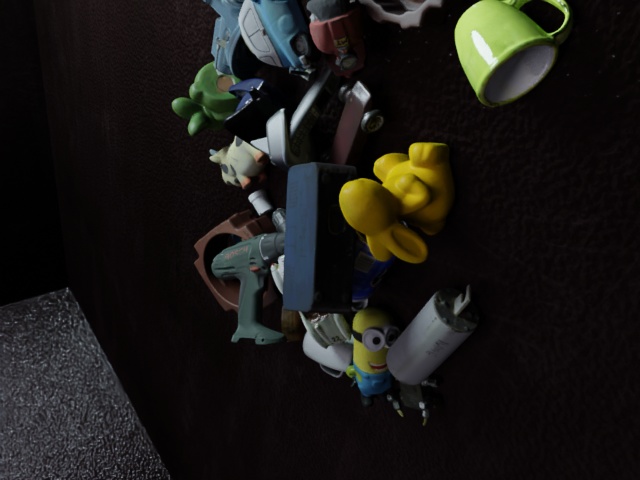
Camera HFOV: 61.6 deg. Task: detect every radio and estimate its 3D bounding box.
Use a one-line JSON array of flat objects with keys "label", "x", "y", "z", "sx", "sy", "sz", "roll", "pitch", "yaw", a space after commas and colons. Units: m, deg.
[{"label": "radio", "x": -0.002, "y": -0.002, "z": 0.819, "sx": 0.131, "sy": 0.073, "sz": 0.229, "roll": 178, "pitch": 94, "yaw": -67}]

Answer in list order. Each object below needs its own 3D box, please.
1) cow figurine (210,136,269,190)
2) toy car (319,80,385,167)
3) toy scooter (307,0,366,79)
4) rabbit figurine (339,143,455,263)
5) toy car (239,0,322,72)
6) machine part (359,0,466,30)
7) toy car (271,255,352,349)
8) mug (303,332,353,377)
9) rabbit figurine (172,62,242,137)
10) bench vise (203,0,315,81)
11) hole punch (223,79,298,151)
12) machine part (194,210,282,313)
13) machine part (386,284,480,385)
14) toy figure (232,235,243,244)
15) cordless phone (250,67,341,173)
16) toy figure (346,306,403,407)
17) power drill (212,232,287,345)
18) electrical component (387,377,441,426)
[{"label": "cow figurine", "x": -0.162, "y": -0.175, "z": 1.121, "sx": 0.127, "sy": 0.085, "sz": 0.195, "roll": 57, "pitch": 145, "yaw": 10}, {"label": "toy car", "x": 0.052, "y": -0.160, "z": 0.862, "sx": 0.089, "sy": 0.053, "sz": 0.202, "roll": 61, "pitch": 149, "yaw": 33}, {"label": "toy scooter", "x": 0.030, "y": -0.293, "z": 0.784, "sx": 0.184, "sy": 0.075, "sz": 0.135, "roll": -92, "pitch": -15, "yaw": -62}, {"label": "rabbit figurine", "x": 0.097, "y": -0.048, "z": 0.747, "sx": 0.122, "sy": 0.173, "sz": 0.162, "roll": 3, "pitch": 103, "yaw": 49}, {"label": "toy car", "x": -0.068, "y": -0.323, "z": 0.817, "sx": 0.103, "sy": 0.109, "sz": 0.161, "roll": -20, "pitch": 100, "yaw": 13}, {"label": "machine part", "x": 0.121, "y": -0.357, "z": 0.680, "sx": 0.180, "sy": 0.056, "sz": 0.179, "roll": 25, "pitch": 123, "yaw": 45}, {"label": "toy car", "x": -0.012, "y": 0.105, "z": 0.940, "sx": 0.073, "sy": 0.056, "sz": 0.201, "roll": -24, "pitch": 115, "yaw": 17}, {"label": "mug", "x": 0.031, "y": 0.218, "z": 1.035, "sx": 0.107, "sy": 0.081, "sz": 0.109, "roll": 19, "pitch": 115, "yaw": 39}, {"label": "rabbit figurine", "x": -0.213, "y": -0.272, "z": 1.114, "sx": 0.121, "sy": 0.159, "sz": 0.170, "roll": 55, "pitch": 158, "yaw": 7}, {"label": "bench vise", "x": -0.102, "y": -0.365, "z": 0.936, "sx": 0.241, "sy": 0.129, "sz": 0.223, "roll": 36, "pitch": 125, "yaw": 13}, {"label": "hole punch", "x": -0.101, "y": -0.239, "z": 0.979, "sx": 0.116, "sy": 0.142, "sz": 0.092, "roll": -21, "pitch": 52, "yaw": 33}, {"label": "machine part", "x": -0.159, "y": 0.052, "z": 1.159, "sx": 0.201, "sy": 0.087, "sz": 0.201, "roll": -32, "pitch": 91, "yaw": 37}, {"label": "machine part", "x": 0.168, "y": 0.151, "z": 0.818, "sx": 0.079, "sy": 0.079, "sz": 0.243, "roll": 54, "pitch": 141, "yaw": 24}, {"label": "toy figure", "x": -0.171, "y": 0.016, "z": 1.240, "sx": 0.058, "sy": 0.064, "sz": 0.154, "roll": 1, "pitch": 116, "yaw": 15}, {"label": "cordless phone", "x": -0.017, "y": -0.199, "z": 0.914, "sx": 0.089, "sy": 0.146, "sz": 0.184, "roll": 38, "pitch": 97, "yaw": 20}, {"label": "toy figure", "x": 0.092, "y": 0.203, "z": 0.945, "sx": 0.089, "sy": 0.082, "sz": 0.179, "roll": 28, "pitch": 129, "yaw": 42}, {"label": "power drill", "x": -0.111, "y": 0.093, "z": 1.018, "sx": 0.232, "sy": 0.086, "sz": 0.207, "roll": -7, "pitch": 90, "yaw": 36}, {"label": "electrical component", "x": 0.160, "y": 0.262, "z": 0.906, "sx": 0.102, "sy": 0.045, "sz": 0.078, "roll": 3, "pitch": 109, "yaw": 53}]
